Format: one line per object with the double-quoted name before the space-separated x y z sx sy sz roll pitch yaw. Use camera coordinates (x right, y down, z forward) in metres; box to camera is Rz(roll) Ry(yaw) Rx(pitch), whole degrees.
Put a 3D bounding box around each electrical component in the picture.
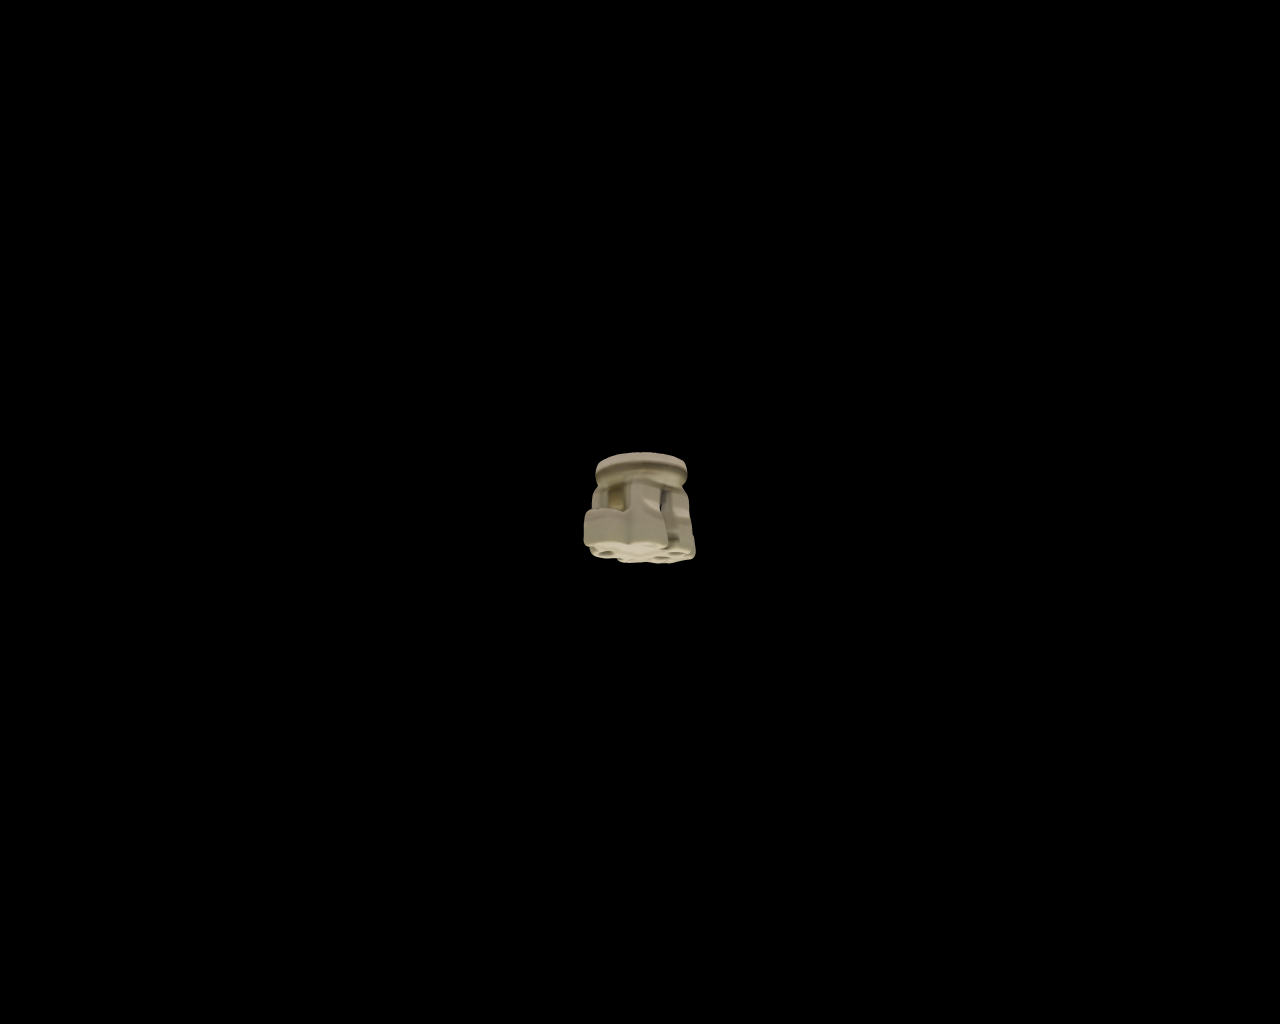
"electrical component" 0.001 -0.003 0.650 0.058 0.057 0.078 -14 -20 42
